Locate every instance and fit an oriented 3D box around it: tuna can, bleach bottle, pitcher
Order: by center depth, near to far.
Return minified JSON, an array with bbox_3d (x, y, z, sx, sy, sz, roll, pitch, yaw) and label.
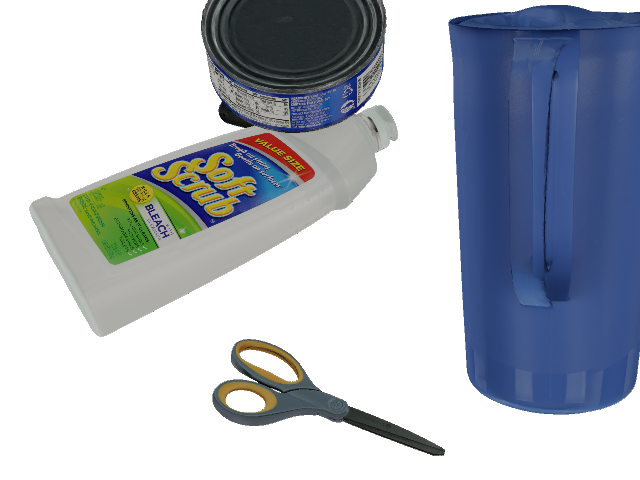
[{"bbox_3d":[-0.012,-0.093,0.504,0.086,0.086,0.034,0,-32,2],"label":"tuna can"},{"bbox_3d":[0.142,-0.019,0.651,0.149,0.243,0.145,-9,17,-24],"label":"pitcher"},{"bbox_3d":[-0.063,-0.034,0.736,0.250,0.103,0.068,-28,-30,-15],"label":"bleach bottle"}]

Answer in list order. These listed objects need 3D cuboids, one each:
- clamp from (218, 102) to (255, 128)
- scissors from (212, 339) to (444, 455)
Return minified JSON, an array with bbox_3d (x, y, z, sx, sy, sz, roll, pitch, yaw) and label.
[{"bbox_3d":[-0.024,-0.117,1.109,0.120,0.039,0.172,-19,37,-27],"label":"clamp"},{"bbox_3d":[-0.005,0.148,0.887,0.202,0.016,0.096,31,46,24],"label":"scissors"}]
